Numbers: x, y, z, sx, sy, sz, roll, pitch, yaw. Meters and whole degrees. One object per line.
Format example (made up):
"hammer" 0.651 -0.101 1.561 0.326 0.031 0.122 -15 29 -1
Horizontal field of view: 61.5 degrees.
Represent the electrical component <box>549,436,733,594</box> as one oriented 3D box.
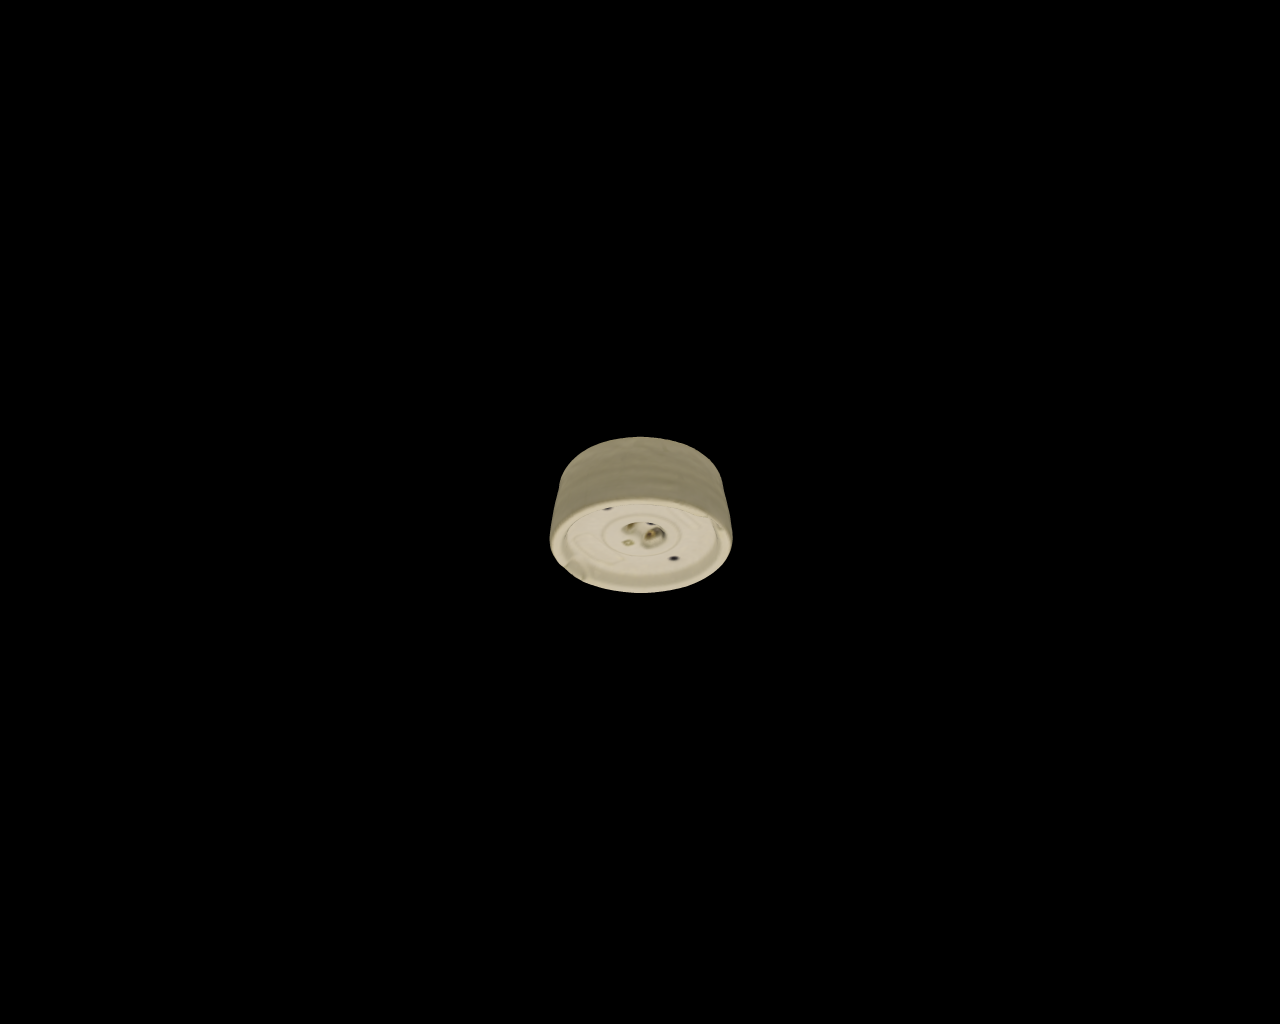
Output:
"electrical component" 0.001 -0.003 0.650 0.108 0.060 0.108 0 -33 0
